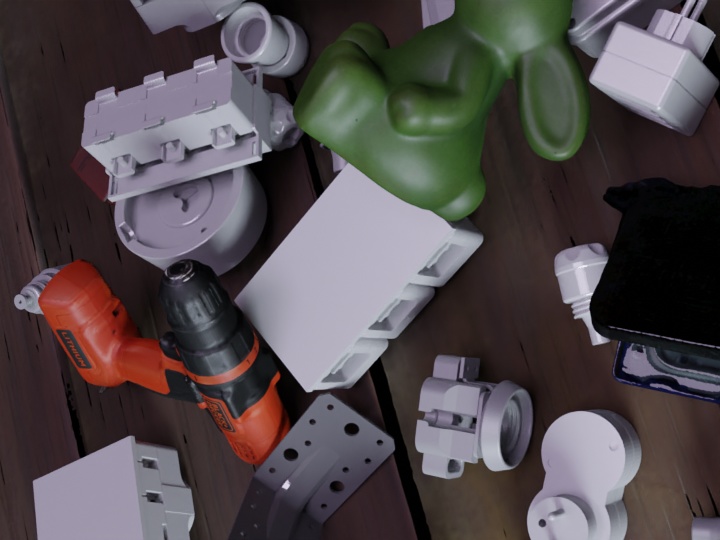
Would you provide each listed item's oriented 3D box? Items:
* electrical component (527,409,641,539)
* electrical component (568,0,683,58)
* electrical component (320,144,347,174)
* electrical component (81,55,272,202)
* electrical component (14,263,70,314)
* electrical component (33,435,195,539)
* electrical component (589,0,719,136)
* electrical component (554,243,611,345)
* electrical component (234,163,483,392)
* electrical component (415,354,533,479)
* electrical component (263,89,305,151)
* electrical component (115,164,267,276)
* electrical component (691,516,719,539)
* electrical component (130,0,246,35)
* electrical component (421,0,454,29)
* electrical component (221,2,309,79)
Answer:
[{"bbox_3d":[0.125,0.153,0.646,0.052,0.074,0.138,13,92,30],"label":"electrical component"},{"bbox_3d":[0.163,-0.196,0.665,0.113,0.057,0.078,-35,70,23],"label":"electrical component"},{"bbox_3d":[-0.012,-0.100,0.764,0.043,0.043,0.062,-7,84,29],"label":"electrical component"},{"bbox_3d":[-0.131,-0.103,0.764,0.121,0.063,0.078,-13,59,18],"label":"electrical component"},{"bbox_3d":[-0.248,0.018,0.871,0.040,0.078,0.040,5,102,25],"label":"electrical component"},{"bbox_3d":[-0.177,0.233,0.800,0.105,0.060,0.186,-26,62,25],"label":"electrical component"},{"bbox_3d":[0.183,-0.128,0.633,0.047,0.083,0.075,30,101,28],"label":"electrical component"},{"bbox_3d":[0.144,0.016,0.671,0.035,0.035,0.061,-17,80,27],"label":"electrical component"},{"bbox_3d":[0.000,0.000,0.738,0.150,0.062,0.089,-49,65,17],"label":"electrical component"},{"bbox_3d":[0.075,0.097,0.690,0.057,0.058,0.078,6,88,33],"label":"electrical component"},{"bbox_3d":[-0.070,-0.118,0.804,0.061,0.035,0.035,46,107,27],"label":"electrical component"},{"bbox_3d":[-0.121,-0.043,0.806,0.108,0.060,0.108,-11,60,20],"label":"electrical component"},{"bbox_3d":[0.221,0.151,0.610,0.062,0.043,0.043,-3,84,32],"label":"electrical component"},{"bbox_3d":[-0.072,-0.240,0.769,0.186,0.060,0.105,-14,37,28],"label":"electrical component"},{"bbox_3d":[0.073,-0.195,0.713,0.061,0.062,0.096,-15,78,28],"label":"electrical component"},{"bbox_3d":[-0.069,-0.168,0.795,0.045,0.055,0.045,-3,84,29],"label":"electrical component"}]
